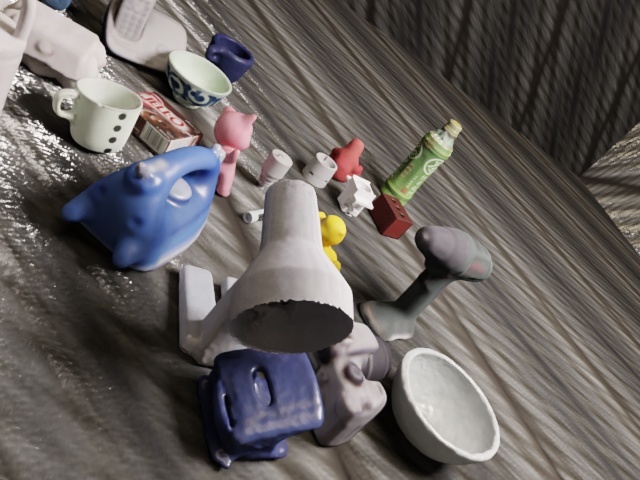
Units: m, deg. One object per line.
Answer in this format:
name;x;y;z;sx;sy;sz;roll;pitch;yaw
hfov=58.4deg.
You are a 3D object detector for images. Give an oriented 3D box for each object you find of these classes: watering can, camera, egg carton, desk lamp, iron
watering can;-0.387;-0.233;0.640;0.101;0.193;0.172;1;47;-49
camera;0.041;0.158;0.705;0.137;0.100;0.143;7;43;-45
egg carton;-0.392;-0.283;0.833;0.151;0.069;0.107;27;31;-23
desk lamp;-0.064;0.051;0.612;0.118;0.213;0.203;21;34;-32
iron;-0.181;-0.067;0.711;0.118;0.141;0.259;42;29;2

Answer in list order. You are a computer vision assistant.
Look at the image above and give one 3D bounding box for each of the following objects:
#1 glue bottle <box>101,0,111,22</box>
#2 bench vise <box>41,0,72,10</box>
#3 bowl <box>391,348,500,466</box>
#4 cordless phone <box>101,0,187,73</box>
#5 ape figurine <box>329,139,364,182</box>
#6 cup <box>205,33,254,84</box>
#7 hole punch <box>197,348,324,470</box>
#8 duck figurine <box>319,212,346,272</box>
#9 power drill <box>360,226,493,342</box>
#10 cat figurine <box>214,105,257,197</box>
glue bottle;-0.332;-0.458;1.040;0.037;0.173;0.078;42;29;3
bench vise;-0.414;-0.525;0.985;0.122;0.219;0.207;15;38;-39
bowl;0.153;0.232;0.764;0.168;0.074;0.167;30;30;-19
cordless phone;-0.284;-0.394;0.995;0.148;0.185;0.094;10;41;-43
ape figurine;0.059;-0.171;1.193;0.077;0.092;0.076;46;29;10
cup;-0.196;-0.340;1.119;0.091;0.095;0.118;46;29;10
hole punch;-0.061;0.163;0.586;0.101;0.091;0.108;15;37;-38
duck figurine;0.008;0.003;0.897;0.078;0.086;0.104;6;44;-46
power drill;0.160;0.063;0.868;0.230;0.208;0.075;3;45;-48
cat figurine;-0.141;-0.151;0.899;0.067;0.117;0.127;26;32;-25
